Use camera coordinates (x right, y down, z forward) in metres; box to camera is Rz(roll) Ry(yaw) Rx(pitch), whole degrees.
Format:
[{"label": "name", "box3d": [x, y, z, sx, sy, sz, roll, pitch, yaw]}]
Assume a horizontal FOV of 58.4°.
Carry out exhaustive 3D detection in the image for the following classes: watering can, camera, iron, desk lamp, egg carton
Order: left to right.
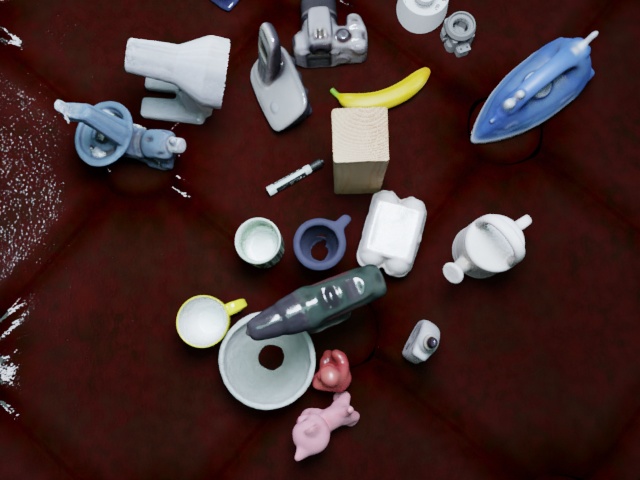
[{"label": "desk lamp", "box3d": [-0.245, -0.285, 1.018, 0.203, 0.213, 0.118, 5, 81, 2]}, {"label": "camera", "box3d": [0.016, -0.412, 1.089, 0.143, 0.101, 0.137, -4, 81, 1]}, {"label": "egg carton", "box3d": [0.131, -0.011, 1.041, 0.107, 0.069, 0.150, 14, 82, 3]}, {"label": "watering can", "box3d": [0.288, 0.013, 0.971, 0.101, 0.194, 0.173, 32, 83, 6]}, {"label": "iron", "box3d": [0.389, -0.276, 1.040, 0.258, 0.141, 0.118, -39, 82, -5]}]

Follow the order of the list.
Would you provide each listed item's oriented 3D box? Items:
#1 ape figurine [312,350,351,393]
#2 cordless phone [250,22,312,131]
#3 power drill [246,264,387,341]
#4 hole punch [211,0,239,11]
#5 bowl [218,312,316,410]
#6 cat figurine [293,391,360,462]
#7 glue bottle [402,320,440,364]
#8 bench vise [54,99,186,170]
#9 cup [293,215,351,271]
[{"label": "ape figurine", "box3d": [0.020, 0.233, 0.994, 0.078, 0.092, 0.076, -33, 82, -4]}, {"label": "cordless phone", "box3d": [-0.075, -0.292, 1.030, 0.094, 0.185, 0.147, -26, 81, -3]}, {"label": "power drill", "box3d": [-0.003, 0.112, 0.954, 0.229, 0.208, 0.075, -24, 81, -2]}, {"label": "hole punch", "box3d": [-0.191, -0.528, 1.116, 0.108, 0.091, 0.101, 39, 84, 7]}, {"label": "bowl", "box3d": [-0.089, 0.210, 1.008, 0.167, 0.075, 0.167, 0, 81, 1]}, {"label": "cat figurine", "box3d": [0.005, 0.315, 0.968, 0.128, 0.118, 0.067, -30, 82, -3]}, {"label": "glue bottle", "box3d": [0.176, 0.172, 0.959, 0.037, 0.173, 0.078, 30, 83, 6]}, {"label": "bench vise", "box3d": [-0.349, -0.198, 1.003, 0.207, 0.220, 0.121, -9, 81, 0]}, {"label": "cup", "box3d": [0.009, 0.004, 1.028, 0.118, 0.095, 0.091, -45, 83, -5]}]
